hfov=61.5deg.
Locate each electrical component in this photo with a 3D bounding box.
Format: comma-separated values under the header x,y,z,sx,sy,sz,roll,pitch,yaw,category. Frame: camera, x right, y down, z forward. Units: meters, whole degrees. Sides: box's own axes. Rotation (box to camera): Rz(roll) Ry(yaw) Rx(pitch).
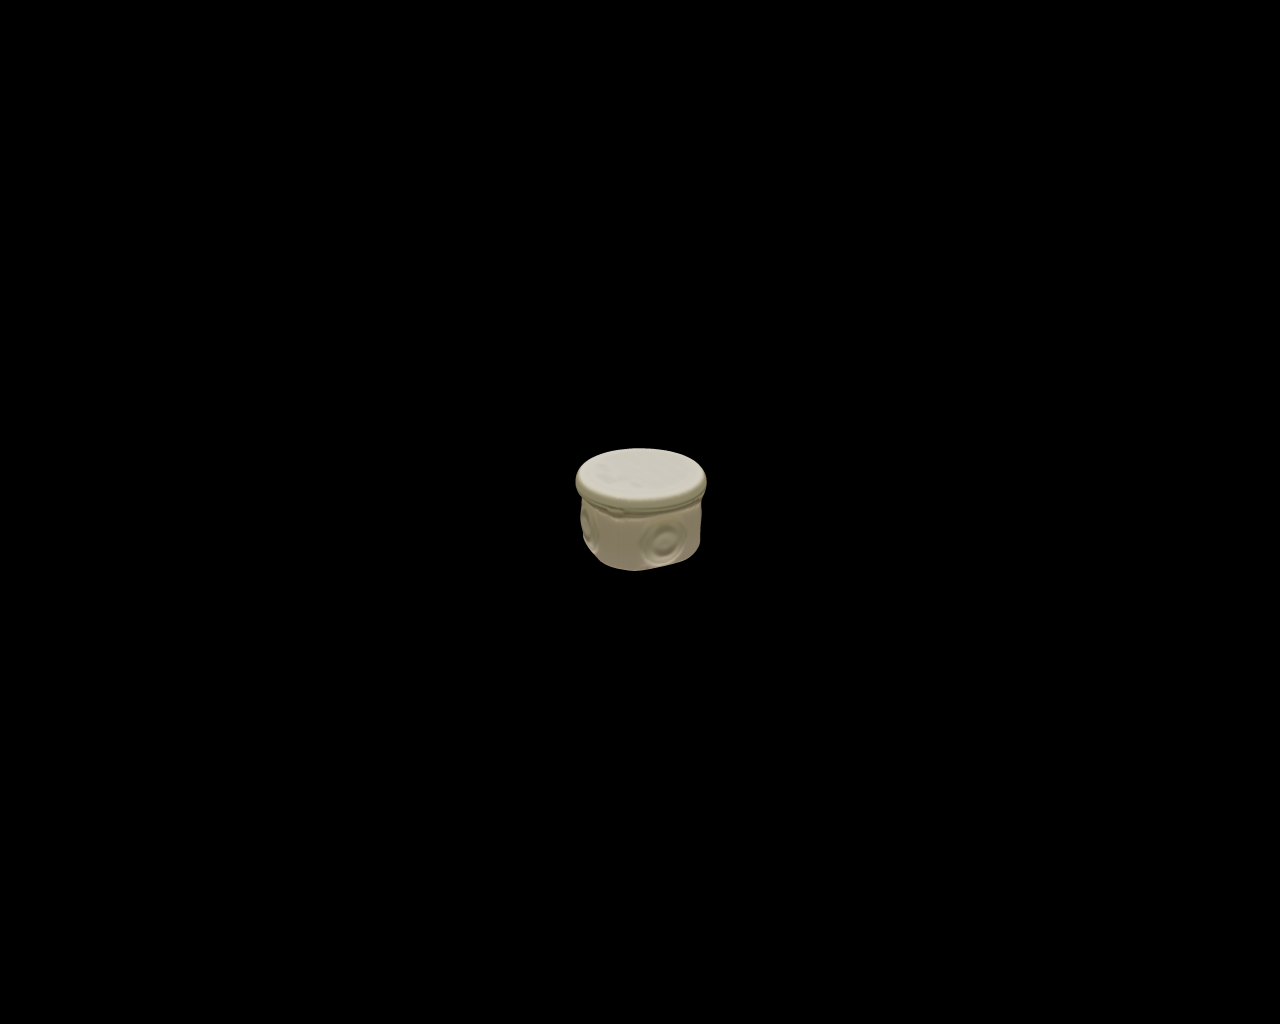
x,y,z,sx,sy,sz,roll,pitch,yaw,category
0.001,-0.003,0.650,0.080,0.050,0.080,0,26,0,electrical component
